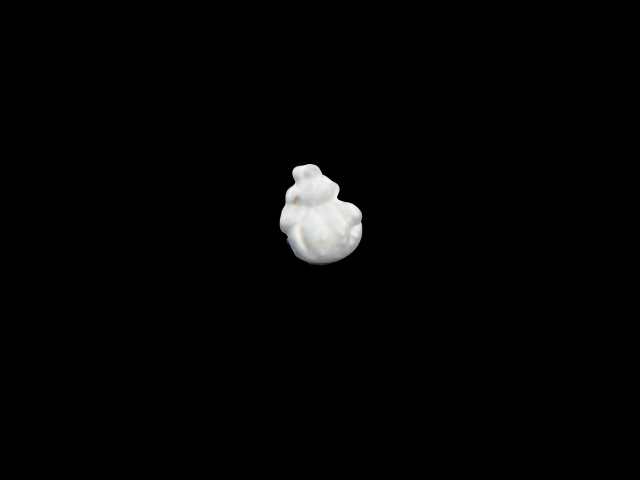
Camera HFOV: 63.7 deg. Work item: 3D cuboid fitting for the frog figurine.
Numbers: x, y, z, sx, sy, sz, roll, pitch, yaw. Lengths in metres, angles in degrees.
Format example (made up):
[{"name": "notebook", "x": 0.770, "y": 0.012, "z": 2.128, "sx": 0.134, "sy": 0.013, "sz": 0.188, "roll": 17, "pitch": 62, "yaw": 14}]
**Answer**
[{"name": "frog figurine", "x": 0.003, "y": -0.043, "z": 0.850, "sx": 0.137, "sy": 0.155, "sz": 0.126, "roll": 3, "pitch": 39, "yaw": 4}]
